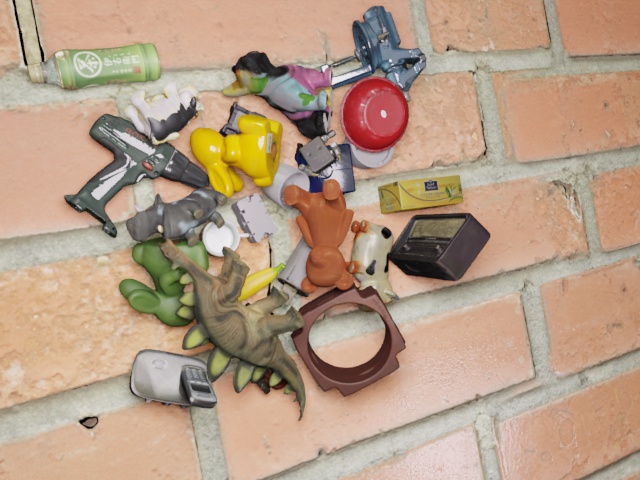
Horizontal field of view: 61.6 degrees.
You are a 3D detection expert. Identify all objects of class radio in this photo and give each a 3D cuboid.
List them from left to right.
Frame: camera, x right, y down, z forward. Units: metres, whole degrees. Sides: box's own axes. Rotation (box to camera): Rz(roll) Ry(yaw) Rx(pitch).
[{"bbox_3d":[0.249,0.013,1.167,0.073,0.230,0.131,41,77,-16],"label":"radio"}]

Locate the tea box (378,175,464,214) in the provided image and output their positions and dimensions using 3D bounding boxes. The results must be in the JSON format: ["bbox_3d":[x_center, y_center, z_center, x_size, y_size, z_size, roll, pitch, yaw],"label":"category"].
[{"bbox_3d":[0.231,-0.104,1.236,0.170,0.098,0.068,-7,90,-22],"label":"tea box"}]

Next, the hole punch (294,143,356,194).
[{"bbox_3d":[0.013,-0.145,1.151,0.116,0.092,0.142,-8,94,-20],"label":"hole punch"}]

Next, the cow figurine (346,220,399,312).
[{"bbox_3d":[0.118,0.062,1.188,0.127,0.085,0.195,14,81,-16],"label":"cow figurine"}]

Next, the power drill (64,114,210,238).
[{"bbox_3d":[-0.347,-0.106,0.996,0.232,0.086,0.207,39,78,-19],"label":"power drill"}]

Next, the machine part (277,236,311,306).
[{"bbox_3d":[-0.016,0.030,1.132,0.079,0.079,0.243,35,73,-18],"label":"machine part"}]

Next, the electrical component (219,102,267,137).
[{"bbox_3d":[-0.142,-0.223,1.108,0.119,0.048,0.075,28,78,-18],"label":"electrical component"}]

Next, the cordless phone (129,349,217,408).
[{"bbox_3d":[-0.261,0.262,0.955,0.146,0.184,0.088,18,85,-22],"label":"cordless phone"}]

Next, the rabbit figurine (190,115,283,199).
[{"bbox_3d":[-0.167,-0.166,1.036,0.173,0.122,0.162,9,110,9],"label":"rabbit figurine"}]

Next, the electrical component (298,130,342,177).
[{"bbox_3d":[0.000,-0.171,1.096,0.102,0.045,0.078,-28,85,6],"label":"electrical component"}]

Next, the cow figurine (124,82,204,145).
[{"bbox_3d":[-0.275,-0.240,1.012,0.098,0.068,0.167,54,43,-2],"label":"cow figurine"}]

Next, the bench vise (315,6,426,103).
[{"bbox_3d":[0.102,-0.386,1.191,0.241,0.129,0.223,-21,106,-3],"label":"bench vise"}]

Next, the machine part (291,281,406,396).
[{"bbox_3d":[0.058,0.201,1.113,0.201,0.087,0.201,-30,98,3],"label":"machine part"}]

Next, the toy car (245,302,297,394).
[{"bbox_3d":[-0.126,0.218,1.088,0.089,0.053,0.202,-36,102,-18],"label":"toy car"}]

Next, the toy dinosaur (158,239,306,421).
[{"bbox_3d":[-0.135,0.173,0.995,0.198,0.105,0.470,-43,115,-1],"label":"toy dinosaur"}]

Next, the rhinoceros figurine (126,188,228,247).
[{"bbox_3d":[-0.253,-0.047,0.961,0.112,0.073,0.190,31,37,22],"label":"rhinoceros figurine"}]

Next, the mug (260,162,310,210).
[{"bbox_3d":[-0.081,-0.114,1.102,0.081,0.107,0.109,-47,145,-12],"label":"mug"}]

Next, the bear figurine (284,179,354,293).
[{"bbox_3d":[0.000,-0.002,1.040,0.120,0.131,0.196,-3,71,20],"label":"bear figurine"}]

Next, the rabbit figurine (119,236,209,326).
[{"bbox_3d":[-0.281,0.086,0.995,0.159,0.121,0.170,-9,105,-30],"label":"rabbit figurine"}]

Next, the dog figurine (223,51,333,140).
[{"bbox_3d":[-0.084,-0.300,1.111,0.219,0.191,0.108,10,63,6],"label":"dog figurine"}]
